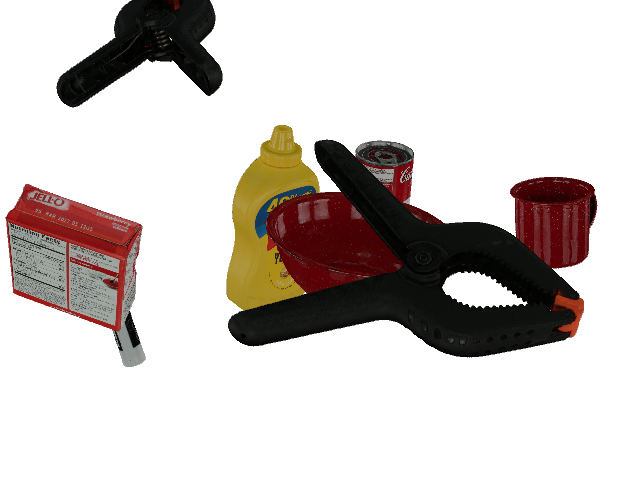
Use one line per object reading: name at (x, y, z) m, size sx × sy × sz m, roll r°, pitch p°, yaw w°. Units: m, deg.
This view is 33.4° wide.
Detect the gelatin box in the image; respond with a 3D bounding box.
gelatin box at (-0.148, 0.011, 0.645) m, size 0.073 × 0.030 × 0.089 m, roll 19°, pitch -36°, yaw 1°

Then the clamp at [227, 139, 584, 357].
clamp at (0.055, 0.027, 0.670) m, size 0.210 × 0.164 × 0.036 m, roll 22°, pitch -31°, yaw 17°

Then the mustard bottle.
mustard bottle at (-0.045, -0.026, 1.077) m, size 0.096 × 0.192 × 0.058 m, roll -18°, pitch 37°, yaw -35°

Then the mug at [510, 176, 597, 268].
mug at (0.273, -0.023, 1.219) m, size 0.117 × 0.081 × 0.093 m, roll -20°, pitch 26°, yaw -34°

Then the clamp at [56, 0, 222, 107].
clamp at (-0.114, -0.152, 0.808) m, size 0.120 × 0.039 × 0.171 m, roll 7°, pitch 42°, yaw 12°

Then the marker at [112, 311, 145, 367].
marker at (-0.165, 0.043, 0.848) m, size 0.020 × 0.121 × 0.020 m, roll -13°, pitch 19°, yaw 4°

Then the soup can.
soup can at (0.072, -0.057, 1.255) m, size 0.068 × 0.102 × 0.068 m, roll 2°, pitch 28°, yaw -1°

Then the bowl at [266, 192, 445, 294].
bowl at (0.032, 0.016, 0.896) m, size 0.162 × 0.055 × 0.162 m, roll 6°, pitch 25°, yaw -3°
